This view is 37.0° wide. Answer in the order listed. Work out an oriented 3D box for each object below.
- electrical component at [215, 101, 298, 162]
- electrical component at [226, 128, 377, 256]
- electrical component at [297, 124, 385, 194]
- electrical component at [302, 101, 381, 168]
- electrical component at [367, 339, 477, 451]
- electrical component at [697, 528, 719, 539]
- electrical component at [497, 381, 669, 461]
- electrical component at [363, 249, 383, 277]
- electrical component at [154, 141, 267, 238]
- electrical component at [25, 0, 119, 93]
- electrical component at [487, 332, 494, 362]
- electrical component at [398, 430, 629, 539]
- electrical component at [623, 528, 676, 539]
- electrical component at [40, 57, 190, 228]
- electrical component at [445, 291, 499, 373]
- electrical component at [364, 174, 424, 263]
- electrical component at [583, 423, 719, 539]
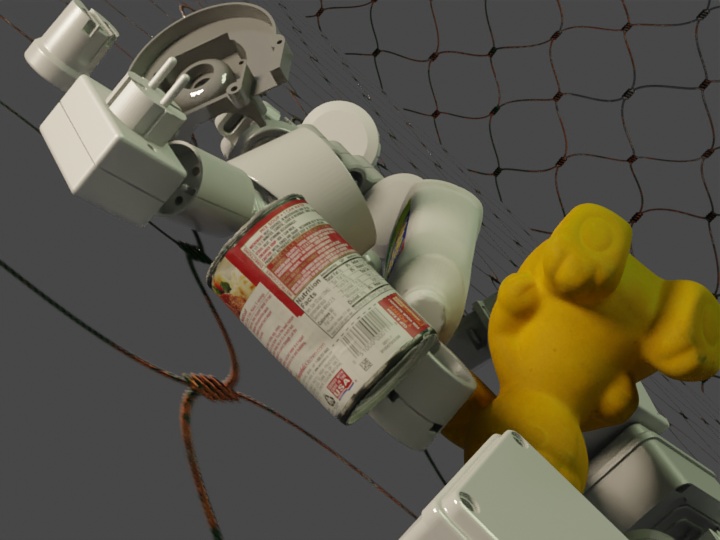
[{"bbox_3d":[-0.071,-0.090,0.818,0.078,0.058,0.057,37,9,-26],"label":"electrical component"},{"bbox_3d":[-0.037,-0.040,0.685,0.099,0.064,0.099,51,-15,20],"label":"electrical component"},{"bbox_3d":[-0.035,-0.095,0.968,0.073,0.052,0.138,48,13,30],"label":"electrical component"},{"bbox_3d":[-0.019,-0.126,1.077,0.080,0.080,0.051,43,6,6],"label":"electrical component"},{"bbox_3d":[0.032,0.065,0.599,0.055,0.047,0.055,40,11,-9],"label":"electrical component"},{"bbox_3d":[0.238,0.215,0.708,0.078,0.057,0.058,39,11,-18],"label":"electrical component"},{"bbox_3d":[0.148,0.099,0.739,0.100,0.100,0.048,31,28,-42],"label":"electrical component"},{"bbox_3d":[0.000,0.000,0.773,0.035,0.035,0.061,44,9,11],"label":"electrical component"},{"bbox_3d":[-0.084,-0.042,0.618,0.043,0.043,0.081,48,13,28],"label":"electrical component"},{"bbox_3d":[-0.176,-0.137,0.660,0.040,0.046,0.040,40,11,-10],"label":"electrical component"},{"bbox_3d":[0.128,0.047,0.766,0.057,0.058,0.078,-14,68,-39],"label":"electrical component"},{"bbox_3d":[0.069,0.130,0.431,0.109,0.056,0.109,44,18,11],"label":"electrical component"},{"bbox_3d":[0.191,0.208,0.585,0.138,0.052,0.074,43,11,4],"label":"electrical component"},{"bbox_3d":[-0.115,-0.075,0.550,0.047,0.076,0.065,30,16,-46],"label":"electrical component"},{"bbox_3d":[0.098,0.050,0.836,0.042,0.064,0.081,59,14,13],"label":"electrical component"},{"bbox_3d":[0.039,-0.040,0.945,0.080,0.080,0.051,50,9,37],"label":"electrical component"},{"bbox_3d":[0.202,0.161,0.734,0.113,0.078,0.057,33,18,-41],"label":"electrical component"}]
